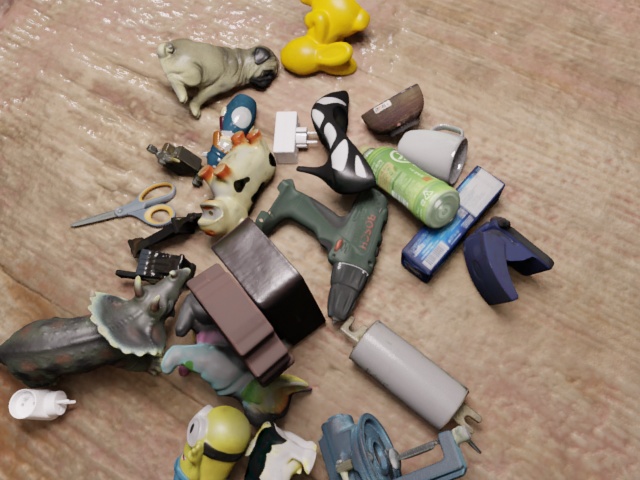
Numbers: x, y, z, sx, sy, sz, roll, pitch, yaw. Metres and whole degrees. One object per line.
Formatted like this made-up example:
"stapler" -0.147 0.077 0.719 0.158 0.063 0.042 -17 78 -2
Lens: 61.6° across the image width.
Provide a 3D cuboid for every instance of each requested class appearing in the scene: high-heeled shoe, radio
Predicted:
"high-heeled shoe" 0.054 -0.177 0.916 0.145 0.086 0.249 9 56 22
"radio" -0.070 0.067 0.794 0.073 0.229 0.131 -38 67 -9

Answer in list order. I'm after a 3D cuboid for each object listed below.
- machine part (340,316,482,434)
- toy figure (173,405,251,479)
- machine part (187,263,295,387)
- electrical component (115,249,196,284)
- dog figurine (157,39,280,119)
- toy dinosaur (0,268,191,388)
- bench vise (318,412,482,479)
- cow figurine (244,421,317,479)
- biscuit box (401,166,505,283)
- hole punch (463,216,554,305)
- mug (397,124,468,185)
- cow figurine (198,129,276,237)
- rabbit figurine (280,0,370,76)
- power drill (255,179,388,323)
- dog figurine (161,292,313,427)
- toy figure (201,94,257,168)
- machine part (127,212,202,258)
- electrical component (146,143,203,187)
"machine part" 0.131 0.199 0.801 0.243 0.079 0.079 37 78 16
"toy figure" -0.159 0.314 0.766 0.089 0.082 0.180 9 110 -27
"machine part" -0.105 0.111 0.709 0.056 0.179 0.179 -38 70 -14
"electrical component" -0.278 0.048 0.906 0.119 0.074 0.048 6 72 12
"dog figurine" -0.182 -0.330 0.985 0.191 0.172 0.121 -24 80 5
"toy dinosaur" -0.381 0.157 0.816 0.405 0.192 0.131 -15 67 0
"bench vise" 0.100 0.326 0.726 0.241 0.128 0.224 -29 48 15
"cow figurine" -0.078 0.347 0.760 0.098 0.068 0.167 27 90 3
"biscuit box" 0.216 -0.025 0.881 0.059 0.062 0.202 40 79 17
"hole punch" 0.270 0.036 0.821 0.116 0.142 0.092 43 84 7
"mug" 0.194 -0.158 0.924 0.107 0.080 0.109 19 71 23
"cow figurine" -0.142 -0.084 0.922 0.086 0.127 0.195 -2 46 44
"rabbit figurine" 0.005 -0.380 1.024 0.162 0.122 0.173 44 94 9
"power drill" -0.002 -0.003 0.887 0.207 0.086 0.232 23 71 18
"dog figurine" -0.113 0.176 0.826 0.219 0.108 0.191 14 70 7
"toy figure" -0.165 -0.195 0.986 0.064 0.057 0.154 20 72 3
"machine part" -0.263 -0.012 0.931 0.139 0.084 0.039 -26 94 6
"electrical component" -0.252 -0.136 0.961 0.078 0.102 0.045 -3 64 32
